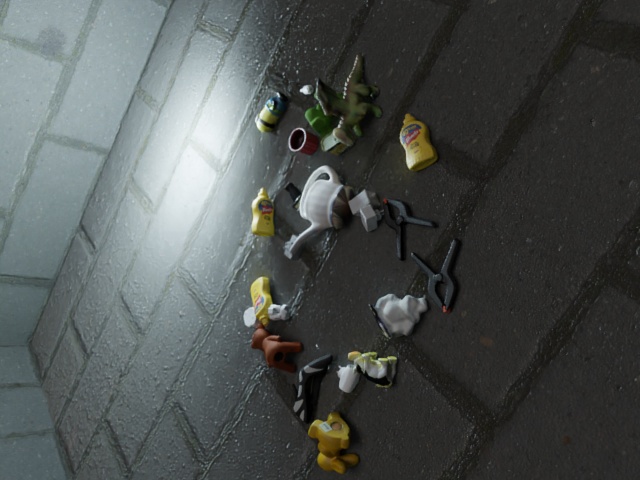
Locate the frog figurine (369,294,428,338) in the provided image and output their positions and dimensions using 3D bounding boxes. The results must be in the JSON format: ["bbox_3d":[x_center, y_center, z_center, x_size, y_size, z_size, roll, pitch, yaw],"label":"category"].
[{"bbox_3d":[0.246,0.219,1.564,0.160,0.120,0.140,-26,47,-4],"label":"frog figurine"}]

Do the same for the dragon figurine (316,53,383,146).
[{"bbox_3d":[0.087,-0.499,1.779,0.121,0.242,0.416,-25,66,43],"label":"dragon figurine"}]

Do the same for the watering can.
[{"bbox_3d":[0.006,-0.093,1.841,0.225,0.103,0.348,16,91,43],"label":"watering can"}]
